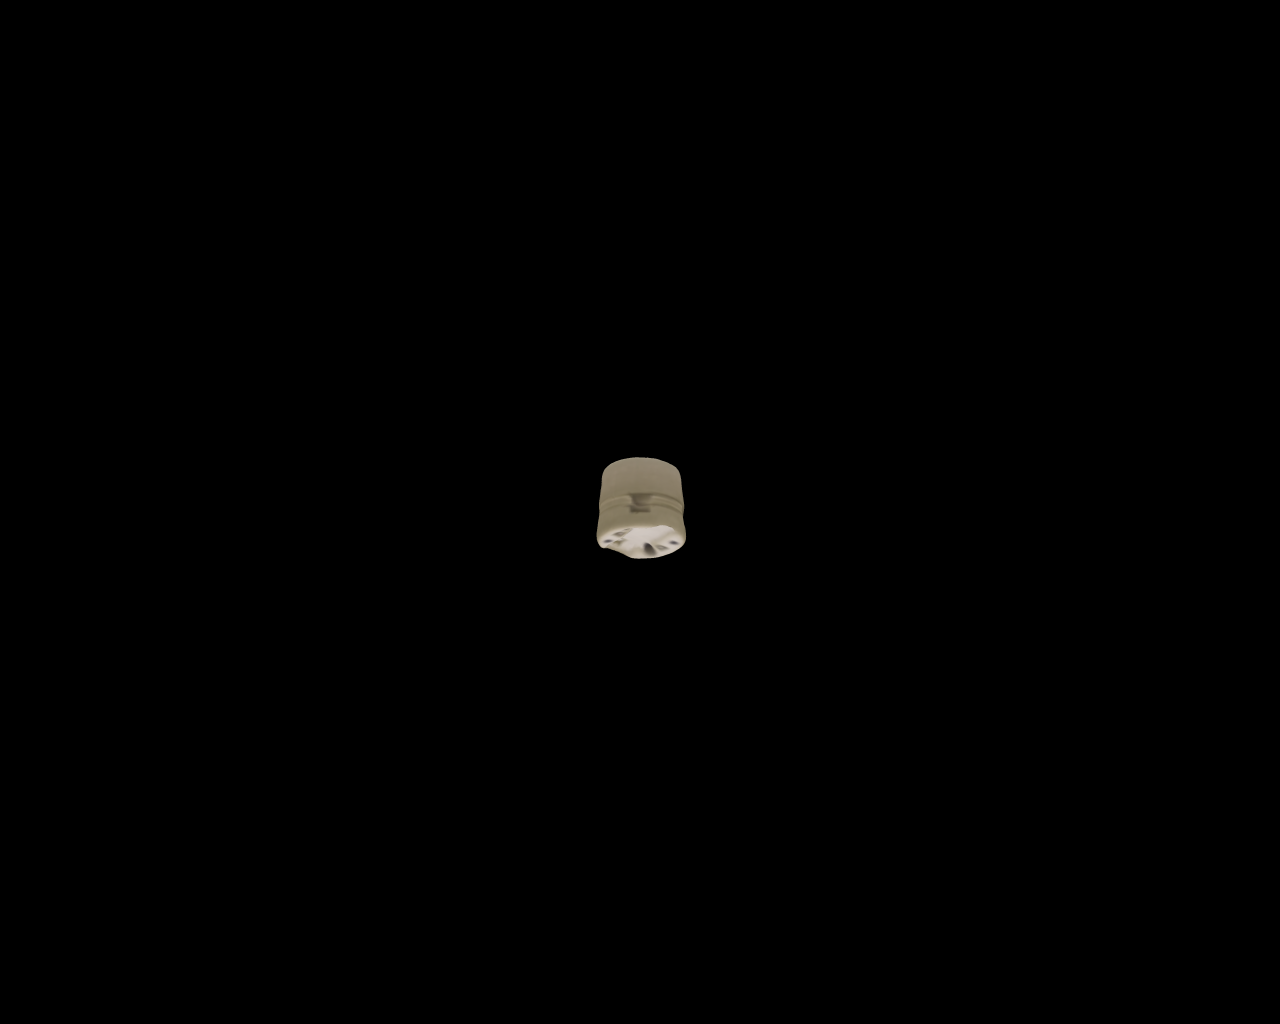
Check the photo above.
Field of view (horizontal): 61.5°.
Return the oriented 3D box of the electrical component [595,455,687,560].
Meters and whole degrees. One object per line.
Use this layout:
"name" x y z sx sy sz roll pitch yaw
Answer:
"electrical component" 0.001 -0.003 0.650 0.055 0.047 0.055 0 -24 0
